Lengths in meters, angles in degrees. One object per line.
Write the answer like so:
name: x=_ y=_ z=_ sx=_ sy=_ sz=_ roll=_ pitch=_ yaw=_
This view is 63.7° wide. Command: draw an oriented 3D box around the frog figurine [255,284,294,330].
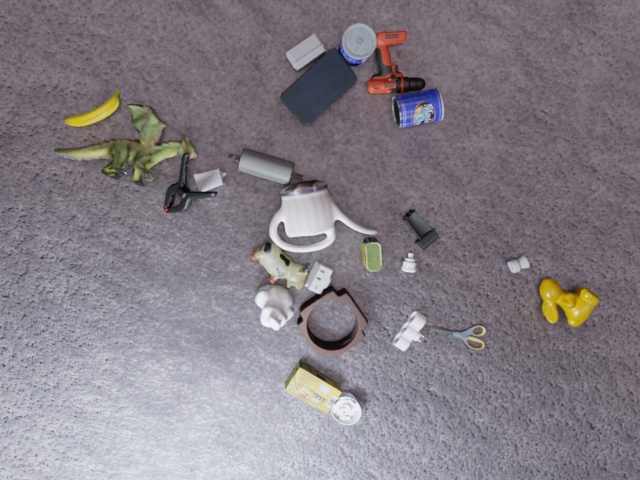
frog figurine: x=-0.147 y=0.211 z=1.644 sx=0.137 sy=0.160 sz=0.122 roll=43 pitch=93 yaw=-8

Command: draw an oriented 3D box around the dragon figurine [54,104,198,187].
dragon figurine: x=-0.589 y=-0.308 z=1.605 sx=0.410 sy=0.121 sz=0.245 roll=18 pitch=79 yaw=-7

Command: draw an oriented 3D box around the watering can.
watering can: x=0.005 y=-0.083 z=1.646 sx=0.348 sy=0.104 sz=0.223 roll=-10 pitch=97 yaw=-6
